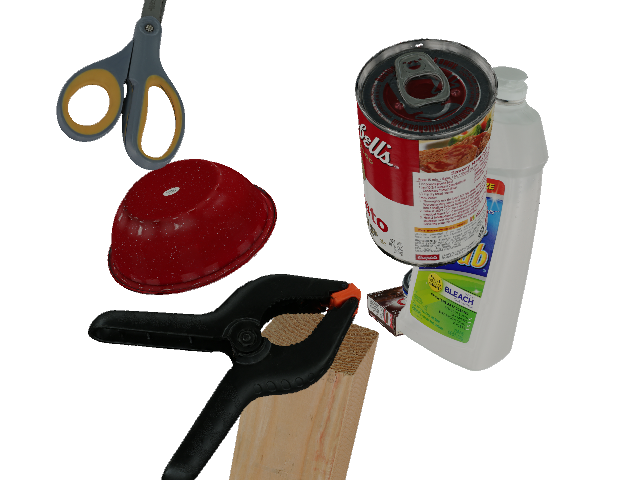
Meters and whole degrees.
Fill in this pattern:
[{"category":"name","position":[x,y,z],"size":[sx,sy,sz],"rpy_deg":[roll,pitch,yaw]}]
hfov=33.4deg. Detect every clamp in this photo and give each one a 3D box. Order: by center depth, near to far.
[{"category":"clamp","position":[-0.057,0.063,0.674],"size":[0.171,0.120,0.039],"rpy_deg":[-32,-14,-23]}]

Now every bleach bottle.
[{"category":"bleach bottle","position":[0.125,-0.021,0.864],"size":[0.103,0.251,0.067],"rpy_deg":[29,39,35]}]

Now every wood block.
[{"category":"wood block","position":[-0.021,0.174,0.937],"size":[0.090,0.206,0.090],"rpy_deg":[16,24,11]}]

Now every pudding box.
[{"category":"pudding box","position":[0.137,0.097,1.561],"size":[0.113,0.039,0.090],"rpy_deg":[-14,22,-20]}]

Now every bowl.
[{"category":"bowl","position":[-0.123,-0.024,0.951],"size":[0.162,0.055,0.162],"rpy_deg":[-13,37,9]}]

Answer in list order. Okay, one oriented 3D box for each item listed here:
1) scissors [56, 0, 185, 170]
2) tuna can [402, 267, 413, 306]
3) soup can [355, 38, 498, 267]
[{"category":"scissors","position":[-0.141,-0.142,0.755],"size":[0.096,0.202,0.016],"rpy_deg":[-1,-22,-20]},{"category":"tuna can","position":[0.125,0.050,1.062],"size":[0.086,0.034,0.086],"rpy_deg":[-9,26,4]},{"category":"soup can","position":[0.055,-0.043,0.546],"size":[0.068,0.068,0.102],"rpy_deg":[0,-39,6]}]
